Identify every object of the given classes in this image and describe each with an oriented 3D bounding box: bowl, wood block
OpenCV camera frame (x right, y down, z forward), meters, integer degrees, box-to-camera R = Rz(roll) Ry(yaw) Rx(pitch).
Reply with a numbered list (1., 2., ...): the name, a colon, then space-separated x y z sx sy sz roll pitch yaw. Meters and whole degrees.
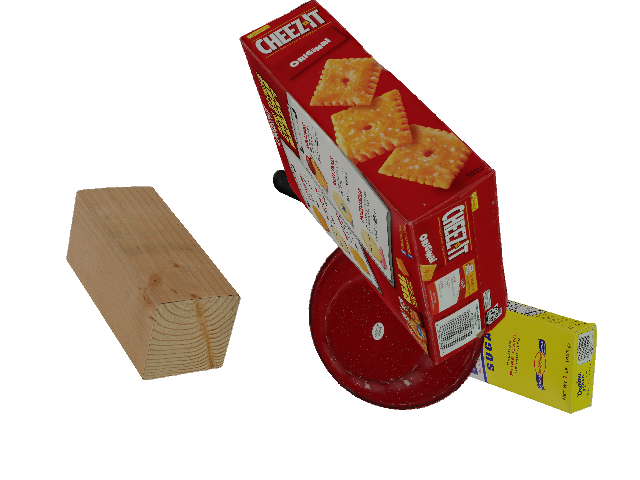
1. bowl: 0.056 0.071 0.907 0.162 0.162 0.055 0 6 22
2. wood block: -0.174 0.036 1.075 0.090 0.091 0.206 -5 35 -35

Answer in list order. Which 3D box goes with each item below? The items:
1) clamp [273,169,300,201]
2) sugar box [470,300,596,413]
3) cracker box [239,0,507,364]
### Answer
1. clamp: 0.052 -0.028 1.205 0.164 0.210 0.036 -14 -38 -24
2. sugar box: 0.216 0.118 1.171 0.048 0.093 0.177 -9 16 -42
3. cracker box: 0.039 -0.043 0.739 0.072 0.214 0.164 -30 -38 -10
